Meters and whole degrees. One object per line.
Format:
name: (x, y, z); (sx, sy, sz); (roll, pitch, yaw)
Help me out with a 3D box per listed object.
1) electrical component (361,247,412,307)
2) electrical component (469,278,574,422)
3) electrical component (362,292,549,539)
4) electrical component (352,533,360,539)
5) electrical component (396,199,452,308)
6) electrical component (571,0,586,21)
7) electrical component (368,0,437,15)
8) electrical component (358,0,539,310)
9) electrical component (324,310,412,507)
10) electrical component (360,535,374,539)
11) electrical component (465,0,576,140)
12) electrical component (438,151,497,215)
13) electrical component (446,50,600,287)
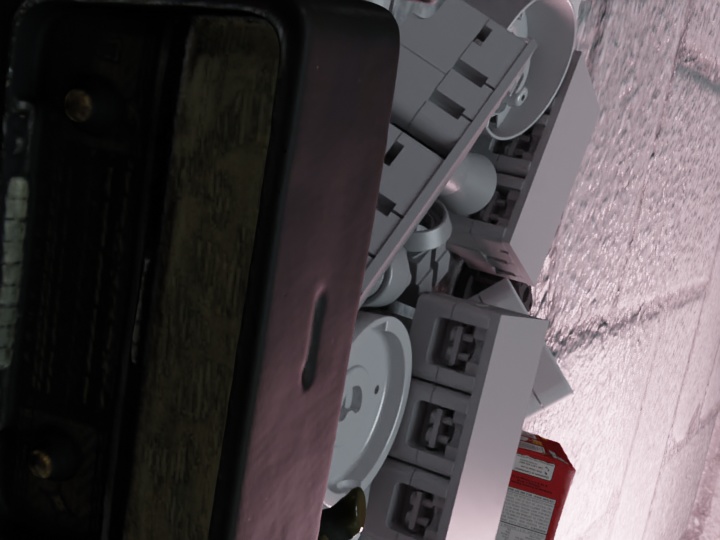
electrical component: (0.000, 0.000, 0.621); (0.062, 0.043, 0.043); (2, 103, -62)
electrical component: (0.104, 0.061, 0.775); (0.059, 0.095, 0.054); (-30, 175, 7)
electrical component: (0.057, 0.094, 0.666); (0.089, 0.062, 0.150); (9, 95, -62)
electrical component: (-0.018, 0.195, 0.706); (0.061, 0.035, 0.035); (-56, 149, -37)
electrical component: (0.032, -0.015, 0.674); (0.066, 0.048, 0.055); (-48, 152, -42)
electrical component: (0.118, -0.206, 0.720); (0.050, 0.056, 0.089); (-64, 152, -20)
electrical component: (0.002, -0.144, 0.537); (0.083, 0.047, 0.075); (-1, 106, -63)
electrical component: (0.006, -0.044, 0.537); (0.186, 0.060, 0.105); (-54, 177, -35)
electrical component: (-0.023, 0.070, 0.595); (0.108, 0.060, 0.108); (-40, 138, -49)
electrical component: (0.028, 0.225, 0.808); (0.099, 0.064, 0.099); (-3, 93, -61)
electrical component: (0.094, -0.136, 0.704); (0.099, 0.064, 0.099); (-41, 139, -49)
electrical component: (0.057, -0.064, 0.700); (0.065, 0.044, 0.044); (20, 86, -59)
electrical component: (0.115, -0.077, 0.782); (0.150, 0.062, 0.089); (-68, 153, -12)
